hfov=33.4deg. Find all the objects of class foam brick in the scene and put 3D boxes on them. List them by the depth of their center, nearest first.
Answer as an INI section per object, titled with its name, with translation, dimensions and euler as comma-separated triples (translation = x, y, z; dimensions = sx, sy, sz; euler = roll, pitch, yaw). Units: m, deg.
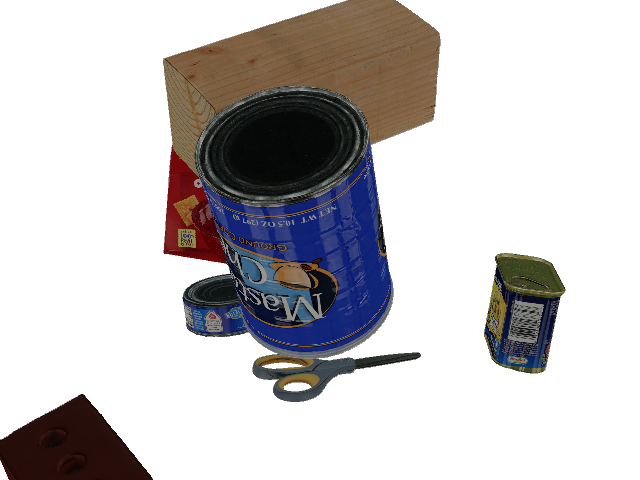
[foam brick]
translation = -0.117, 0.126, 0.528
dimensions = 0.052, 0.051, 0.078
euler = -29, 42, -25

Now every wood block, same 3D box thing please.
[wood block]
translation = -0.013, -0.122, 0.871
dimensions = 0.205, 0.091, 0.090
euler = -23, 46, -24

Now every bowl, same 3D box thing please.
[bowl]
translation = -0.080, -0.006, 1.320
dimensions = 0.162, 0.055, 0.162
euler = 4, 25, -2

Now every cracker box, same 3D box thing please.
[cracker box]
translation = -0.141, -0.074, 1.586
dimensions = 0.164, 0.214, 0.072
euler = 10, 19, 7

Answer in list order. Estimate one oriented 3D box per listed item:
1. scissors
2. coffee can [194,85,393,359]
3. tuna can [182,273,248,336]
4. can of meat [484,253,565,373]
[scissors]
translation = 0.025, 0.152, 1.207
dimensions = 0.201, 0.016, 0.096
euler = 1, 24, -8
[coffee can]
translation = -0.012, -0.009, 0.660
dimensions = 0.103, 0.102, 0.140
euler = 0, -43, 12
[tuna can]
translation = -0.091, 0.062, 1.040
dimensions = 0.086, 0.034, 0.086
euler = -6, 18, 2
[can of meat]
translation = 0.192, 0.069, 1.021
dimensions = 0.057, 0.084, 0.102
euler = 8, 18, 0
